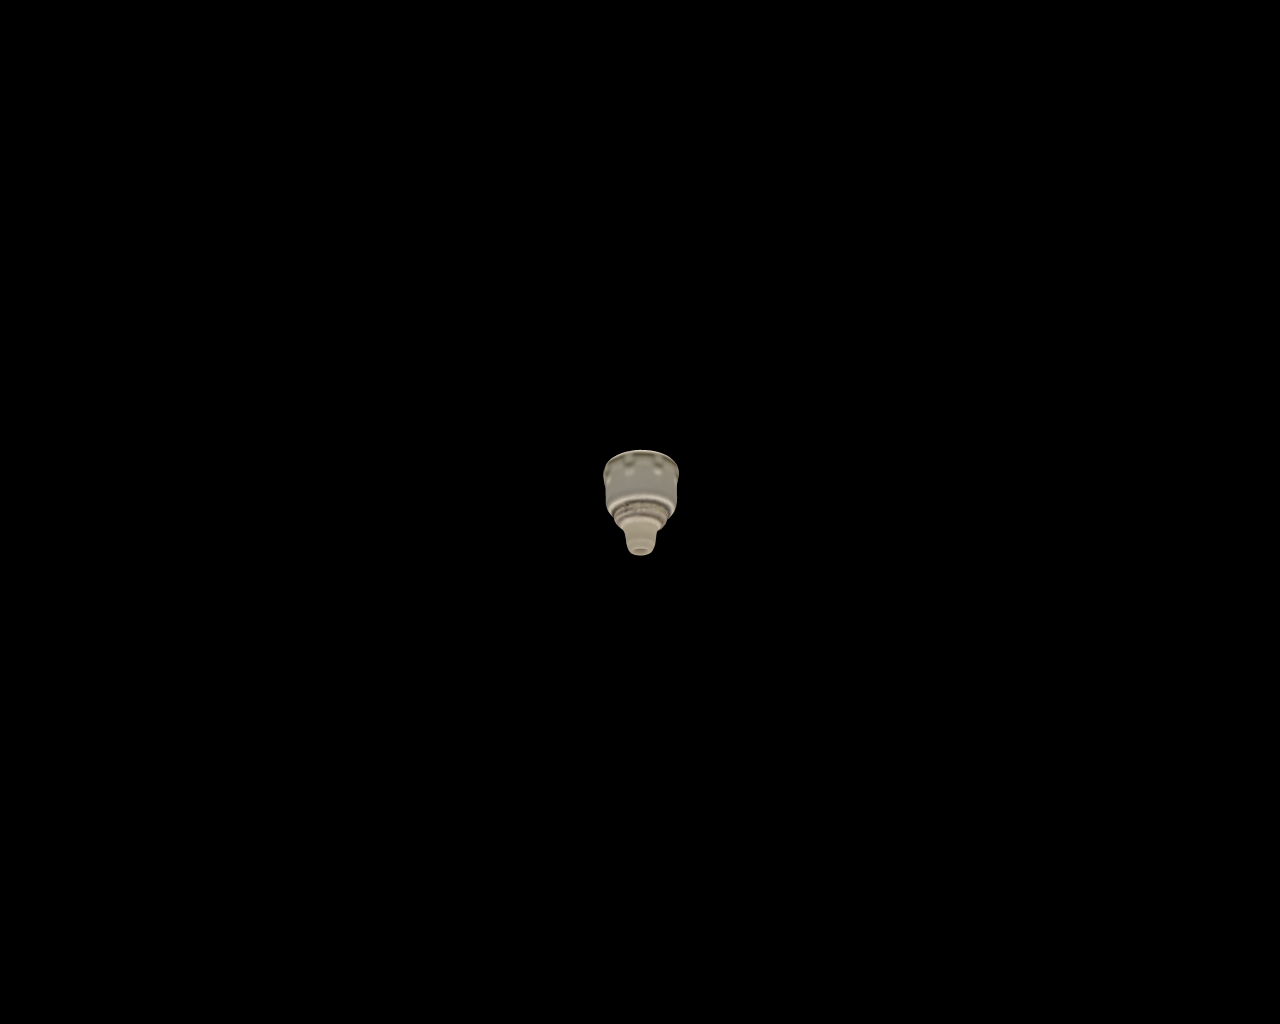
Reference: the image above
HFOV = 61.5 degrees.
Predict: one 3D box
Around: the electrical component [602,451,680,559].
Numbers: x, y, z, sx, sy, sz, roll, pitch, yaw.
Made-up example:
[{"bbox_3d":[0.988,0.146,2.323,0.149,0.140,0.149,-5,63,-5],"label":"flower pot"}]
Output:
[{"bbox_3d":[0.001,-0.003,0.650,0.048,0.062,0.048,0,-28,0],"label":"electrical component"}]
